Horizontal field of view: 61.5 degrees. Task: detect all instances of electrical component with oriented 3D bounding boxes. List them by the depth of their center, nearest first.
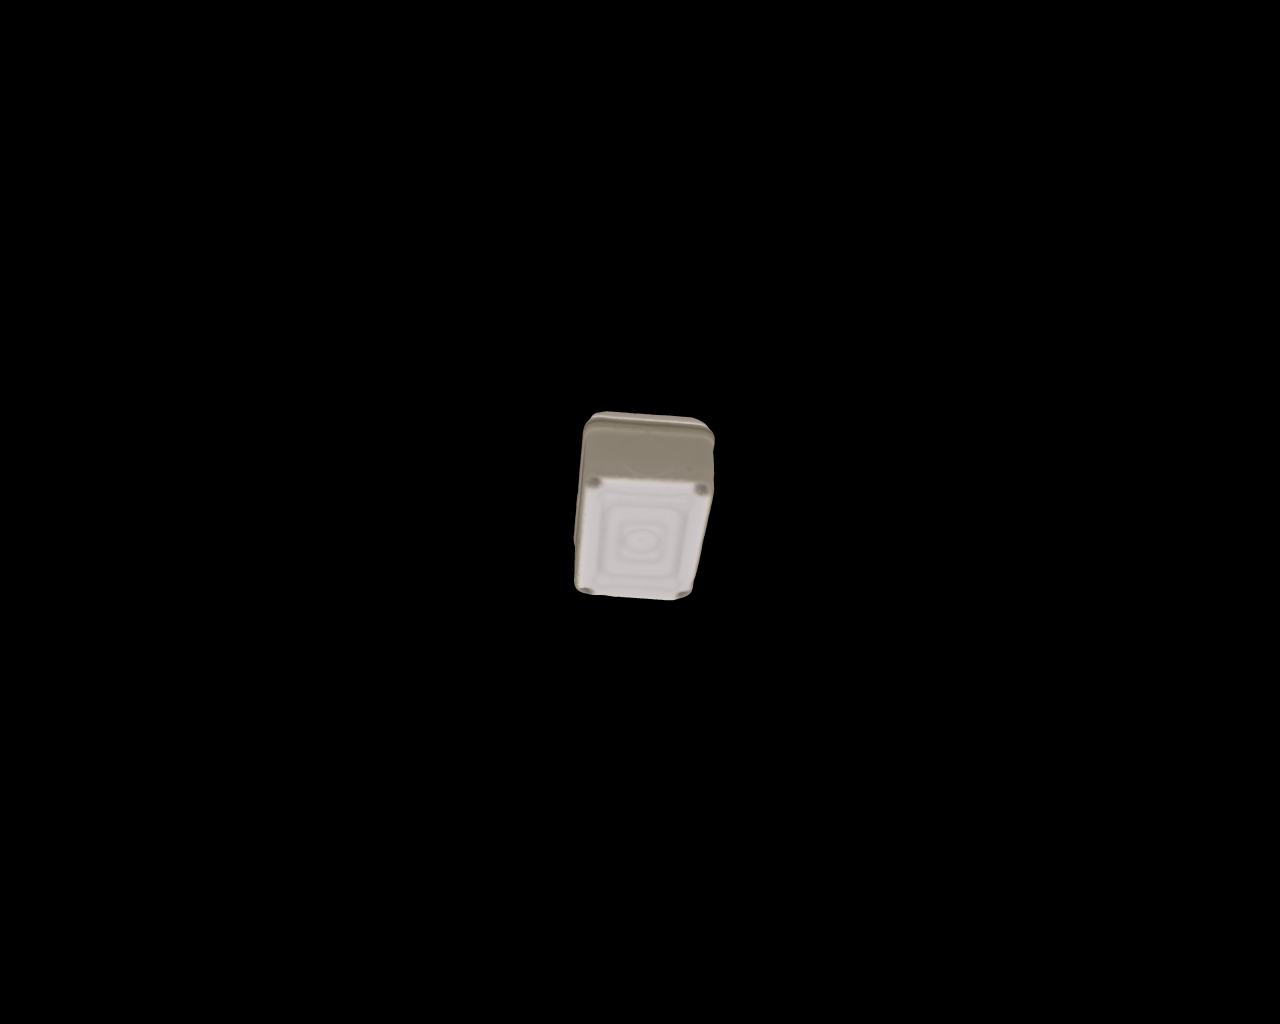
[{"bbox_3d":[0.001,-0.003,0.650,0.078,0.057,0.113,4,-43,-4],"label":"electrical component"}]
